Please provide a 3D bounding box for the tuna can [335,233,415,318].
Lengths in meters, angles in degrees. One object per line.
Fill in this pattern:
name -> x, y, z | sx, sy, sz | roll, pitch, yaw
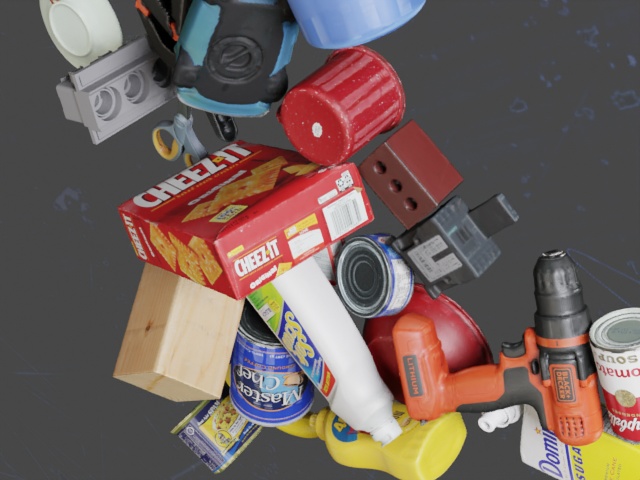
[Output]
tuna can -> 0.054, 0.036, 1.083 | 0.086, 0.033, 0.086 | 8, 100, 49

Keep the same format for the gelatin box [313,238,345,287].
gelatin box -> -0.008, 0.001, 1.145 | 0.073, 0.030, 0.089 | 12, 128, 39

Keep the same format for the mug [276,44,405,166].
mug -> 0.009, -0.122, 0.985 | 0.117, 0.081, 0.093 | 9, 127, 39

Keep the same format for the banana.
banana -> -0.060, 0.201, 1.359 | 0.198, 0.037, 0.070 | 27, 117, 24

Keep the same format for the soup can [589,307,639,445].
soup can -> 0.279, 0.119, 0.937 | 0.069, 0.068, 0.102 | 3, 122, 42

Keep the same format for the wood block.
wood block -> -0.143, 0.064, 1.176 | 0.090, 0.206, 0.091 | 29, 154, -34

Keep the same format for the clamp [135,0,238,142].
clamp -> -0.124, -0.181, 1.098 | 0.171, 0.039, 0.120 | 42, 133, 10

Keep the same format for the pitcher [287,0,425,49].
pitcher -> 0.008, -0.282, 0.831 | 0.149, 0.144, 0.243 | 16, 136, 52

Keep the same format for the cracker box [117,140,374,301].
cracker box -> -0.078, -0.028, 1.042 | 0.214, 0.164, 0.072 | 18, 133, 54

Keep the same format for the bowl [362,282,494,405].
bowl -> 0.100, 0.124, 1.123 | 0.162, 0.055, 0.162 | 26, 136, 27

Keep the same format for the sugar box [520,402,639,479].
sugar box -> 0.280, 0.209, 1.028 | 0.176, 0.048, 0.093 | 20, 133, 30

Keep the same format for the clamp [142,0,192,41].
clamp -> -0.166, -0.297, 1.028 | 0.165, 0.036, 0.210 | 5, 114, 44

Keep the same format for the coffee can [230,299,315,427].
coffee can -> -0.053, 0.134, 1.239 | 0.103, 0.102, 0.140 | 28, 137, 24

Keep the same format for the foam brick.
foam brick -> 0.083, -0.061, 0.988 | 0.078, 0.051, 0.053 | 49, 141, 1

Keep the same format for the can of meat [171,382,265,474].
can of meat -> -0.131, 0.246, 1.409 | 0.084, 0.102, 0.058 | 45, 140, 2

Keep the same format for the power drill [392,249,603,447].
power drill -> 0.164, 0.103, 0.997 | 0.188, 0.057, 0.184 | -4, 102, 31

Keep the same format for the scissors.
scissors -> -0.134, -0.114, 1.148 | 0.096, 0.016, 0.202 | 45, 156, -8

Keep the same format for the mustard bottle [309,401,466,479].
mustard bottle -> 0.063, 0.218, 1.203 | 0.192, 0.096, 0.058 | 2, 124, 43

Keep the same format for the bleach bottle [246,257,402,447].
bleach bottle -> 0.005, 0.103, 1.114 | 0.251, 0.068, 0.103 | 54, 149, 5
